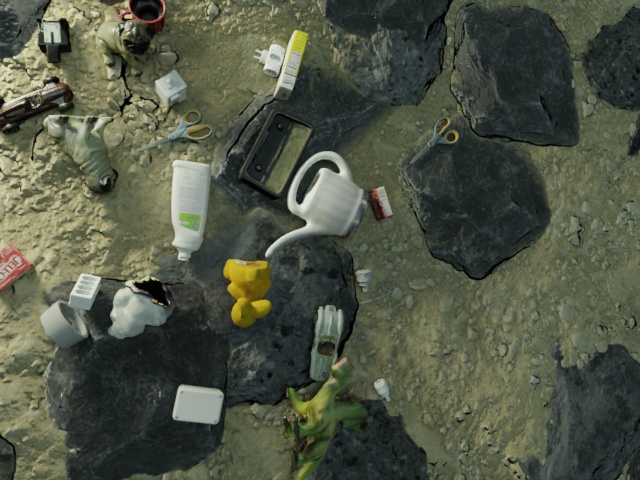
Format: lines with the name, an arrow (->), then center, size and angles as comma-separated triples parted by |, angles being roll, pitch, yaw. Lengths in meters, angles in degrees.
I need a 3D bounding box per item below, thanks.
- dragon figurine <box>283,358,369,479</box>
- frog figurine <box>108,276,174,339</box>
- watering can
dragon figurine -> 0.027, 0.495, 1.340 | 0.243, 0.123, 0.406 | -3, 104, -24
frog figurine -> -0.440, 0.173, 1.263 | 0.136, 0.125, 0.157 | 25, 114, -21
watering can -> 0.004, -0.071, 1.405 | 0.223, 0.103, 0.351 | 27, 76, -12
